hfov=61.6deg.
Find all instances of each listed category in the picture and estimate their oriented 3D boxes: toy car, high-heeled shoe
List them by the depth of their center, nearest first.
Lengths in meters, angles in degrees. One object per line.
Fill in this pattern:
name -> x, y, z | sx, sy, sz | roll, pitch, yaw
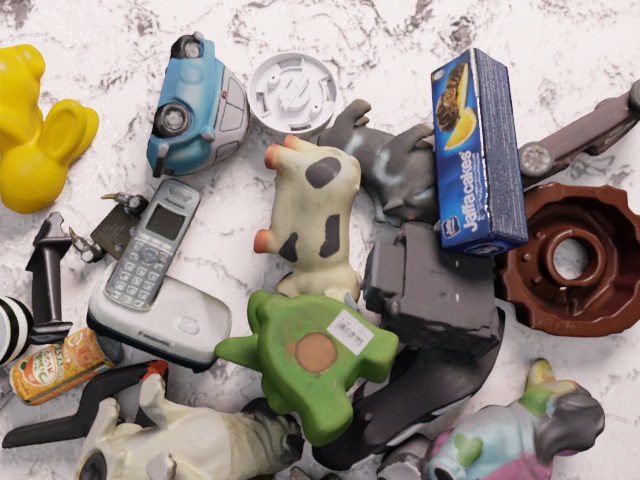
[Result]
toy car -> 0.280, -0.110, 0.581 | 0.202, 0.089, 0.053 | -28, 85, -2
high-heeled shoe -> 0.100, 0.164, 0.592 | 0.249, 0.145, 0.086 | -26, 67, -27
toy car -> -0.131, -0.139, 0.597 | 0.103, 0.109, 0.161 | 16, 74, -20

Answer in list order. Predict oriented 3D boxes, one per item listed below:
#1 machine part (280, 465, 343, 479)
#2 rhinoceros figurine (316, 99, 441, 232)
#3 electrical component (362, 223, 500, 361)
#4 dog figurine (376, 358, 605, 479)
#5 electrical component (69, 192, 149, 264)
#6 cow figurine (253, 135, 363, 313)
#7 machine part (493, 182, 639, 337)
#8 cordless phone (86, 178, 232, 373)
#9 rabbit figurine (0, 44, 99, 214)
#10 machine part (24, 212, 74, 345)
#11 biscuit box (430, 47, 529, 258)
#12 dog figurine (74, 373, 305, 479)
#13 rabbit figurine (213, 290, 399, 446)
machine part -> 0.052, 0.331, 0.562 | 0.243, 0.079, 0.079 | 42, 88, 3
rhinoceros figurine -> 0.083, -0.073, 0.592 | 0.190, 0.073, 0.112 | 31, 86, 4
electrical component -> 0.110, 0.050, 0.546 | 0.134, 0.058, 0.115 | 15, 49, -8
dog figurine -> 0.185, 0.214, 0.560 | 0.219, 0.191, 0.108 | -26, 81, -34
electrical component -> -0.230, -0.006, 0.611 | 0.102, 0.045, 0.078 | -43, 84, -1
cow figurine -> -0.001, -0.002, 0.570 | 0.127, 0.085, 0.194 | 15, 111, 16
machine part -> 0.273, 0.021, 0.589 | 0.179, 0.056, 0.179 | 0, 87, 1
cordless phone -> -0.150, 0.036, 0.585 | 0.146, 0.089, 0.184 | 25, 73, -13
rabbit figurine -> -0.335, -0.119, 0.604 | 0.162, 0.122, 0.173 | -18, 100, -9
machine part -> -0.296, 0.043, 0.585 | 0.084, 0.039, 0.139 | -29, 63, 37
biscuit box -> 0.158, -0.086, 0.542 | 0.063, 0.059, 0.202 | 13, 69, -35
dog figurine -> -0.127, 0.226, 0.546 | 0.172, 0.190, 0.121 | -29, 53, 26
rabbit figurine -> -0.026, 0.129, 0.536 | 0.159, 0.170, 0.121 | 31, 61, 7
